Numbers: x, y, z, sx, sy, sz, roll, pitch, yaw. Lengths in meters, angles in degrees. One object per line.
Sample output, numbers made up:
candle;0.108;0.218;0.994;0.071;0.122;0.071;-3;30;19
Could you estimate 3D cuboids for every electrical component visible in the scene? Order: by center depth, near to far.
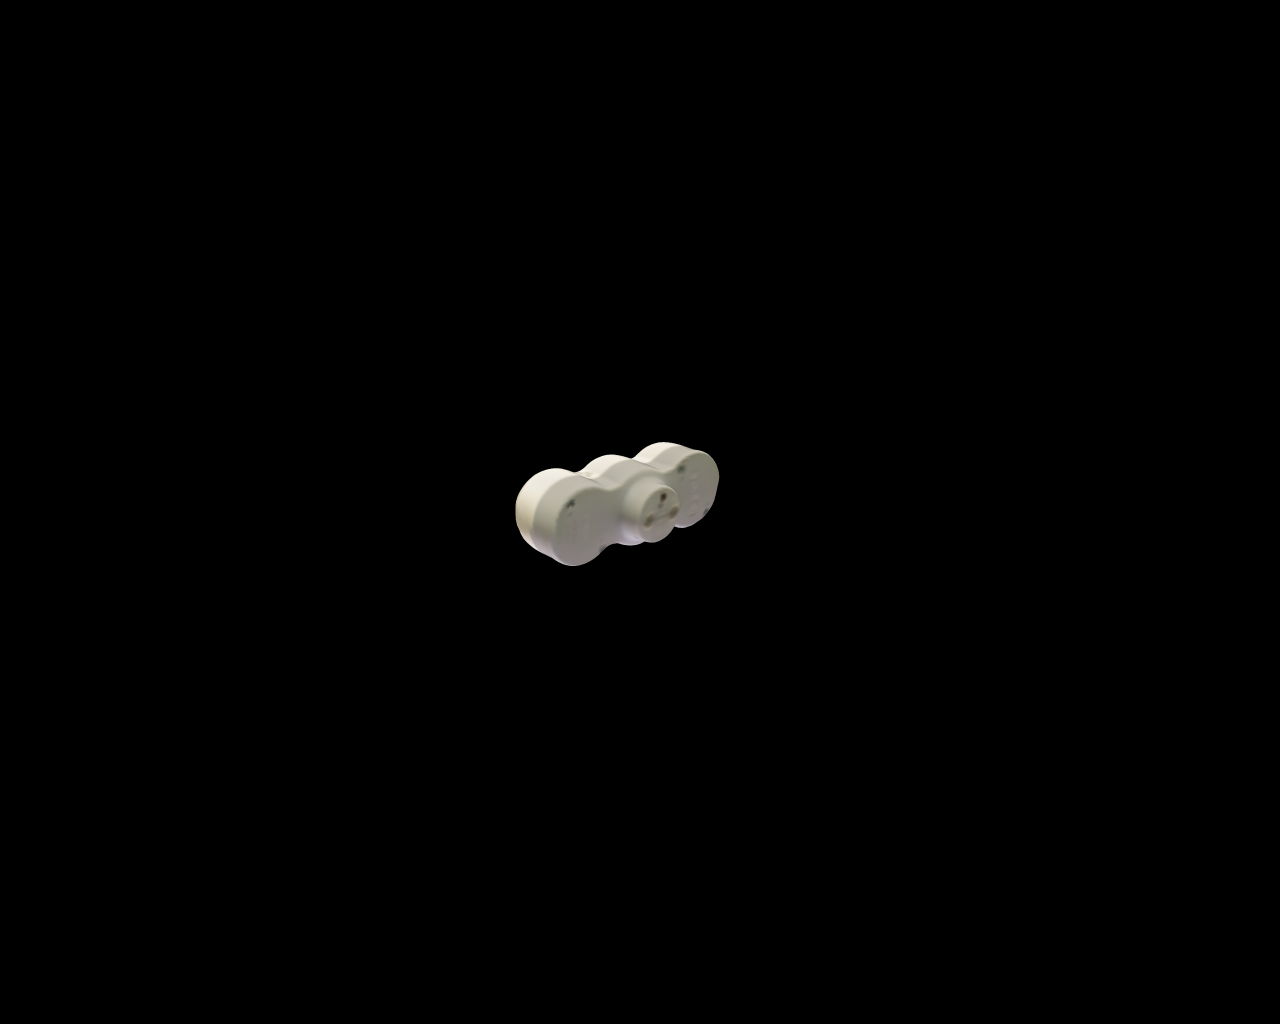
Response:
electrical component;0.001;-0.003;0.650;0.138;0.052;0.074;-17;27;-38
